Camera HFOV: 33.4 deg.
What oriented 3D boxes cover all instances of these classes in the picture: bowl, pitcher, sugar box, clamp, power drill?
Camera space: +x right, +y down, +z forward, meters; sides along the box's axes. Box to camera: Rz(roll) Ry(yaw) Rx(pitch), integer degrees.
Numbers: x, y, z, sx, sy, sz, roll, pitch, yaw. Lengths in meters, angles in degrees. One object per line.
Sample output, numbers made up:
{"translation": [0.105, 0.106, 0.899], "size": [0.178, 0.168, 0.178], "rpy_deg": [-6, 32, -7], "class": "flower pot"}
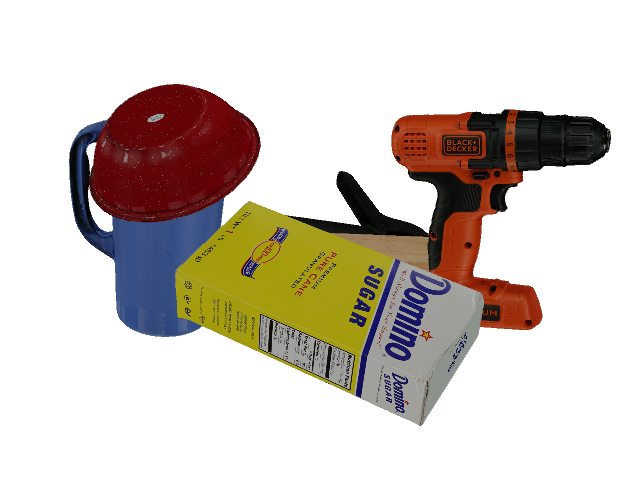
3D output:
{"translation": [-0.138, -0.090, 0.948], "size": [0.162, 0.055, 0.162], "rpy_deg": [-9, 43, 9], "class": "bowl"}
{"translation": [-0.180, -0.021, 1.178], "size": [0.149, 0.243, 0.144], "rpy_deg": [25, 31, 35], "class": "pitcher"}
{"translation": [0.006, 0.041, 0.675], "size": [0.176, 0.048, 0.093], "rpy_deg": [19, 41, 21], "class": "sugar box"}
{"translation": [0.056, -0.004, 1.265], "size": [0.210, 0.036, 0.164], "rpy_deg": [34, 40, 24], "class": "clamp"}
{"translation": [0.154, -0.020, 0.922], "size": [0.185, 0.188, 0.057], "rpy_deg": [3, 13, 21], "class": "power drill"}

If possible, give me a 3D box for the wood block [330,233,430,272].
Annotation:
{"translation": [0.022, 0.046, 1.050], "size": [0.206, 0.091, 0.090], "rpy_deg": [3, 15, -10], "class": "wood block"}
